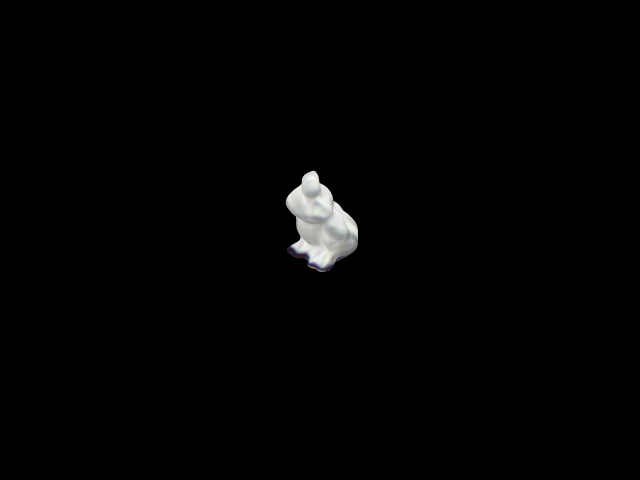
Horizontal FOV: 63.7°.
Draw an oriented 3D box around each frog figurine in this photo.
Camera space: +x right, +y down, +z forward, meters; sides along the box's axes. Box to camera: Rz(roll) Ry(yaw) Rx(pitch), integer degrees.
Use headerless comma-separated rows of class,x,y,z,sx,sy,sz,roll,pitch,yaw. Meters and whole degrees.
frog figurine,0.003,-0.043,0.850,0.123,0.156,0.140,-6,25,-14
